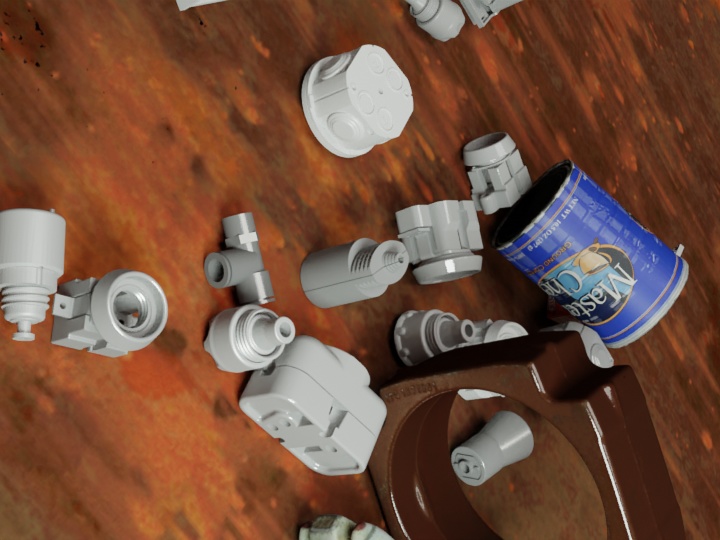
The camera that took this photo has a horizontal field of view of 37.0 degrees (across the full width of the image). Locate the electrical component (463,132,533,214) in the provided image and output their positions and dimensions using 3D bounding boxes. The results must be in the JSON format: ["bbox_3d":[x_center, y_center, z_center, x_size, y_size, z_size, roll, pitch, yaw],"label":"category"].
[{"bbox_3d":[0.120,-0.089,0.953,0.066,0.048,0.055,-41,117,-44],"label":"electrical component"}]

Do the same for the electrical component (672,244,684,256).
[{"bbox_3d":[0.282,-0.001,1.081,0.064,0.081,0.042,40,50,-3],"label":"electrical component"}]

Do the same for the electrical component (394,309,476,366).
[{"bbox_3d":[0.061,0.052,0.841,0.048,0.062,0.048,14,70,-44],"label":"electrical component"}]

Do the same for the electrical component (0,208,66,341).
[{"bbox_3d":[-0.189,0.001,0.610,0.040,0.040,0.078,12,70,-44],"label":"electrical component"}]

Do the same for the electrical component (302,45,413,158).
[{"bbox_3d":[-0.002,-0.131,0.833,0.080,0.051,0.080,14,69,-43],"label":"electrical component"}]

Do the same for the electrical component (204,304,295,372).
[{"bbox_3d":[-0.069,0.044,0.707,0.043,0.062,0.043,14,70,-43],"label":"electrical component"}]

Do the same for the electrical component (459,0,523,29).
[{"bbox_3d":[0.106,-0.295,0.982,0.121,0.063,0.078,55,47,-20],"label":"electrical component"}]

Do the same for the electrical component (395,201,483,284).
[{"bbox_3d":[0.067,-0.022,0.871,0.078,0.058,0.057,-3,79,-46],"label":"electrical component"}]

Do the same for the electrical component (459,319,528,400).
[{"bbox_3d":[0.106,0.073,0.886,0.078,0.057,0.058,44,51,-29],"label":"electrical component"}]

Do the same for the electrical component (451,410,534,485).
[{"bbox_3d":[0.106,0.147,0.878,0.065,0.044,0.044,-25,98,-42],"label":"electrical component"}]

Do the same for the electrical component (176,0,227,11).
[{"bbox_3d":[-0.103,-0.287,0.731,0.060,0.105,0.186,-27,99,-47],"label":"electrical component"}]

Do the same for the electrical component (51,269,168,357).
[{"bbox_3d":[-0.147,0.026,0.636,0.066,0.055,0.048,20,66,-41],"label":"electrical component"}]

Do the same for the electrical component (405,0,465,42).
[{"bbox_3d":[0.061,-0.227,0.937,0.061,0.035,0.035,26,61,-36],"label":"electrical component"}]

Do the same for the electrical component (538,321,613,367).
[{"bbox_3d":[0.179,0.089,0.942,0.080,0.080,0.051,58,41,-18],"label":"electrical component"}]

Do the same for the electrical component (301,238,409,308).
[{"bbox_3d":[0.000,0.000,0.778,0.043,0.081,0.043,15,69,-43],"label":"electrical component"}]

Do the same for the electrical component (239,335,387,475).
[{"bbox_3d":[-0.029,0.091,0.742,0.095,0.054,0.059,46,51,-28],"label":"electrical component"}]
